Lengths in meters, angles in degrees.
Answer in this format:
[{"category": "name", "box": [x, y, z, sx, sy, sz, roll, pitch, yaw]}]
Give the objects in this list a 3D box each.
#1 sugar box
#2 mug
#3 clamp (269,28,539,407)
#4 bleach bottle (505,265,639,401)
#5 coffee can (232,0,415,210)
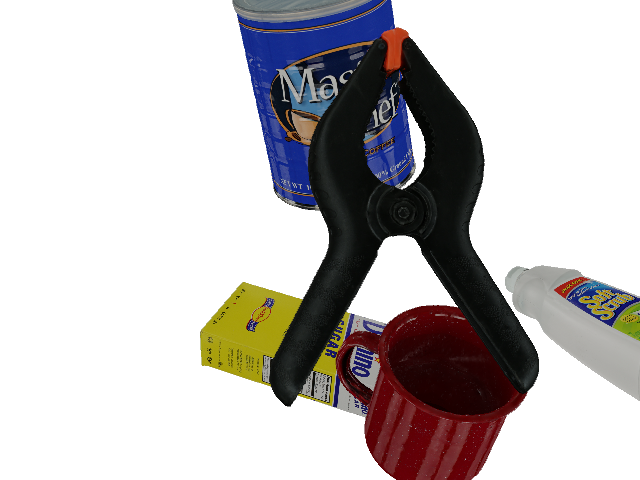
[{"category": "sugar box", "box": [-0.011, 0.097, 0.967, 0.176, 0.048, 0.093, 13, 33, 18]}, {"category": "mug", "box": [0.062, 0.096, 0.666, 0.117, 0.082, 0.093, 22, 42, 11]}, {"category": "clamp", "box": [0.026, -0.005, 0.478, 0.120, 0.171, 0.039, -11, -2, -10]}, {"category": "bleach bottle", "box": [0.264, 0.080, 1.039, 0.102, 0.068, 0.251, -16, 25, -26]}, {"category": "coffee can", "box": [0.005, -0.106, 0.720, 0.103, 0.140, 0.103, -9, 30, 5]}]
